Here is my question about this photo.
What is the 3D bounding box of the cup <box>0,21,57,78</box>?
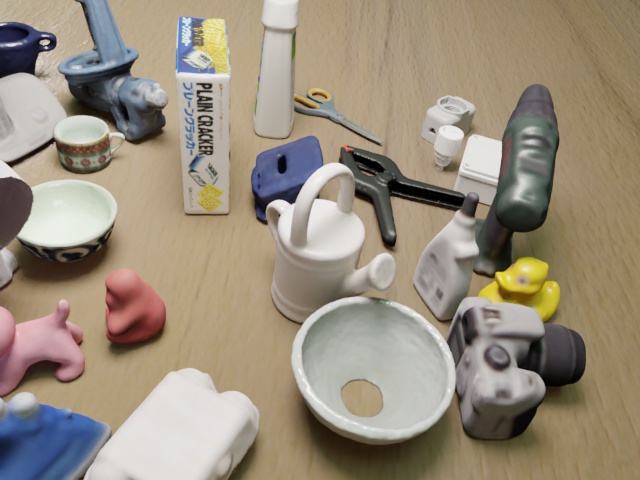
[{"bbox_3d":[-0.493,-0.301,0.948,0.118,0.095,0.091,-12,47,-21],"label":"cup"}]

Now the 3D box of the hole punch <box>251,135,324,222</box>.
[{"bbox_3d":[-0.046,-0.090,0.808,0.101,0.091,0.108,0,44,-9],"label":"hole punch"}]

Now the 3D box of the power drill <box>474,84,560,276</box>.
[{"bbox_3d":[0.249,-0.066,0.750,0.075,0.208,0.230,15,43,6],"label":"power drill"}]

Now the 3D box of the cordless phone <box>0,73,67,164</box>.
[{"bbox_3d":[-0.443,-0.212,0.798,0.094,0.185,0.148,22,44,13],"label":"cordless phone"}]

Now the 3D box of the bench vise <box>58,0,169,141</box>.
[{"bbox_3d":[-0.305,-0.278,0.867,0.207,0.220,0.121,18,44,9],"label":"bench vise"}]

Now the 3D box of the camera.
[{"bbox_3d":[0.218,0.129,0.617,0.137,0.101,0.143,5,43,-4],"label":"camera"}]

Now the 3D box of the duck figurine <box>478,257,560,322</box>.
[{"bbox_3d":[0.254,0.058,0.709,0.105,0.086,0.077,-3,44,-13],"label":"duck figurine"}]

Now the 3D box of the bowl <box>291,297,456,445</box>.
[{"bbox_3d":[0.050,0.143,0.592,0.167,0.075,0.167,5,43,-5],"label":"bowl"}]

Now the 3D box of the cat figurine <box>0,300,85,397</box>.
[{"bbox_3d":[-0.302,0.091,0.553,0.128,0.118,0.067,-13,48,-22],"label":"cat figurine"}]

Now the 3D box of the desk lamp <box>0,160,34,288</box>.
[{"bbox_3d":[-0.392,-0.024,0.588,0.202,0.213,0.118,28,46,19],"label":"desk lamp"}]

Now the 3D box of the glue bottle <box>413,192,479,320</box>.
[{"bbox_3d":[0.157,0.014,0.674,0.037,0.173,0.078,-11,47,-20],"label":"glue bottle"}]

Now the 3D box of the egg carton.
[{"bbox_3d":[-0.127,0.190,0.515,0.107,0.069,0.150,23,45,15],"label":"egg carton"}]

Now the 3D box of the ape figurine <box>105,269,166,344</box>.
[{"bbox_3d":[-0.206,0.065,0.616,0.076,0.092,0.078,14,43,5],"label":"ape figurine"}]

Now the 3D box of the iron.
[{"bbox_3d":[-0.296,0.180,0.443,0.259,0.141,0.118,-25,53,-31],"label":"iron"}]

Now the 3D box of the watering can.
[{"bbox_3d":[0.007,0.001,0.646,0.172,0.194,0.101,19,44,10],"label":"watering can"}]
